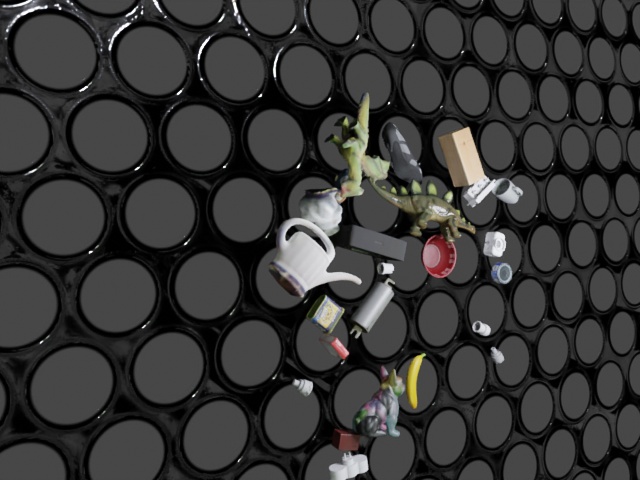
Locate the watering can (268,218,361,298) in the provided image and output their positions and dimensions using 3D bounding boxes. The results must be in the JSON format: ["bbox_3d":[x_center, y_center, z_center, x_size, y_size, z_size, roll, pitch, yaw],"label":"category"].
[{"bbox_3d":[-0.025,0.091,1.650,0.344,0.104,0.227,47,69,-19],"label":"watering can"}]

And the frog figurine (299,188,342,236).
[{"bbox_3d":[0.005,-0.084,1.674,0.137,0.124,0.158,-7,102,4],"label":"frog figurine"}]

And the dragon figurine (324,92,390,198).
[{"bbox_3d":[0.152,-0.308,1.762,0.239,0.121,0.419,48,53,-25],"label":"dragon figurine"}]
